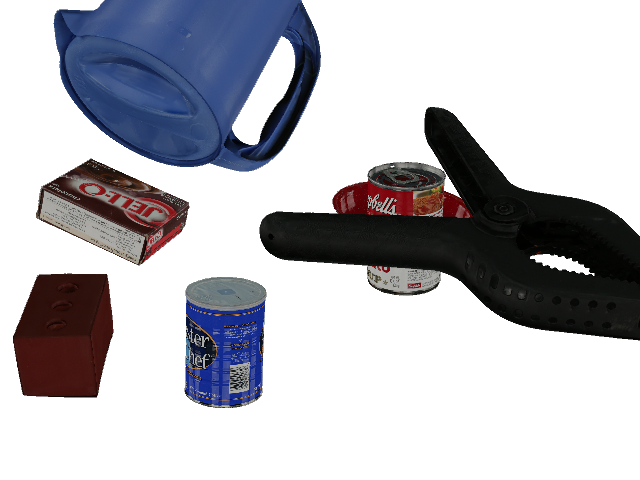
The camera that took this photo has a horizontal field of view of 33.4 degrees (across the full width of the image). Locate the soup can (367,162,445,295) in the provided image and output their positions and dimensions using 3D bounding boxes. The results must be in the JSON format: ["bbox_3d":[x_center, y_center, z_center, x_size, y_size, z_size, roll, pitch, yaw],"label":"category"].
[{"bbox_3d":[0.075,-0.011,0.944,0.068,0.102,0.068,0,23,0],"label":"soup can"}]

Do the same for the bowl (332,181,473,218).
[{"bbox_3d":[0.090,-0.013,1.183,0.162,0.055,0.162,5,25,-3],"label":"bowl"}]

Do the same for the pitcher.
[{"bbox_3d":[-0.074,-0.178,0.818,0.145,0.242,0.149,14,-32,25],"label":"pitcher"}]

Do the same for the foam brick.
[{"bbox_3d":[-0.177,0.065,0.743,0.053,0.051,0.078,0,31,-2],"label":"foam brick"}]

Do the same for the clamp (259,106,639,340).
[{"bbox_3d":[0.084,0.001,0.557,0.164,0.036,0.210,-31,46,-33],"label":"clamp"}]

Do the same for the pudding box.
[{"bbox_3d":[-0.192,-0.028,0.990,0.113,0.039,0.090,22,26,10],"label":"pudding box"}]

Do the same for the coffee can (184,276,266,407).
[{"bbox_3d":[-0.123,0.129,1.371,0.103,0.140,0.103,3,18,-1],"label":"coffee can"}]
